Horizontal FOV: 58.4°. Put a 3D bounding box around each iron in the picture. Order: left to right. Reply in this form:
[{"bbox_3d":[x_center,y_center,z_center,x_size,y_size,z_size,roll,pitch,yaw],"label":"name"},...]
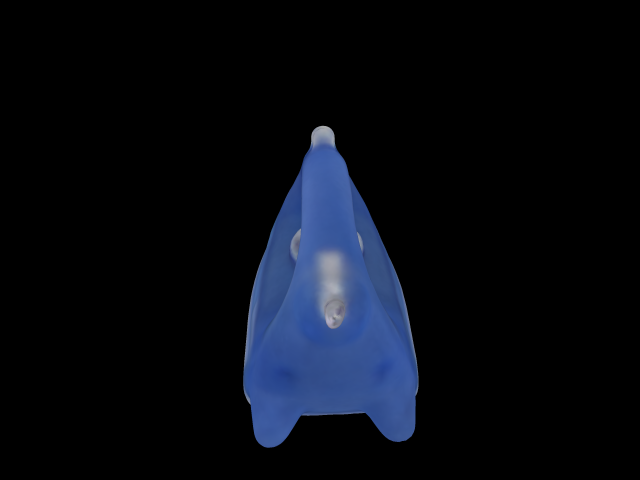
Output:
[{"bbox_3d":[0.004,0.001,0.400,0.118,0.141,0.258,-2,47,-2],"label":"iron"}]
